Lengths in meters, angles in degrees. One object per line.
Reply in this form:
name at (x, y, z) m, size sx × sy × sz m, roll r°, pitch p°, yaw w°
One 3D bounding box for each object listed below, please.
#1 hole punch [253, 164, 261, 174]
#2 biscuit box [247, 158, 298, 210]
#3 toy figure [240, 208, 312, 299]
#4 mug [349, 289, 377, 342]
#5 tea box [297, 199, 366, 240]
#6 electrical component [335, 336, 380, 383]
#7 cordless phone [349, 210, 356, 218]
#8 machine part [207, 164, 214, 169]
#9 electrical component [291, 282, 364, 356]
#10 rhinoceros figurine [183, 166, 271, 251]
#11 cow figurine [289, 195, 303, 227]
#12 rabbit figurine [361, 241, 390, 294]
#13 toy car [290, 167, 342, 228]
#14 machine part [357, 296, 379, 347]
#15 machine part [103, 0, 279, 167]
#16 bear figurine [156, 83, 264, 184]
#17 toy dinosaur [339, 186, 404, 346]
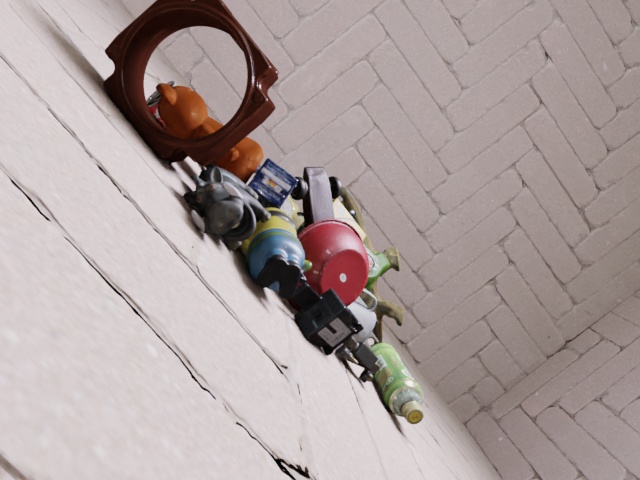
hole punch at (-0.195, -0.170, 1.136) m, size 0.142 × 0.092 × 0.115 m, roll 56°, pitch 6°, yaw 12°
biscuit box at (-0.098, -0.071, 0.898) m, size 0.063 × 0.059 × 0.203 m, roll 35°, pitch -17°, yaw -9°
toy figure at (-0.062, 0.014, 0.743) m, size 0.082 × 0.089 × 0.180 m, roll 56°, pitch -3°, yaw -23°
mug at (0.048, 0.133, 1.007) m, size 0.107 × 0.109 × 0.081 m, roll 36°, pitch 15°, yaw -17°
tea box at (-0.001, 0.016, 0.964) m, size 0.068 × 0.169 × 0.098 m, roll -20°, pitch -67°, yaw 48°
electrical component at (0.058, 0.197, 0.907) m, size 0.078 × 0.045 × 0.102 m, roll 12°, pitch -32°, yaw 44°
cordless phone at (-0.003, -0.004, 1.071) m, size 0.089 × 0.184 × 0.146 m, roll 56°, pitch 2°, yaw 4°
machine part at (-0.191, -0.120, 1.016) m, size 0.084 × 0.039 × 0.139 m, roll 41°, pitch 11°, yaw -49°
electrical component at (0.005, 0.109, 0.775) m, size 0.048 × 0.075 × 0.119 m, roll 53°, pitch -2°, yaw 43°
rhinoceros figurine at (-0.125, -0.050, 0.709) m, size 0.112 × 0.073 × 0.190 m, roll 52°, pitch 1°, yaw -25°
cow figurine at (-0.048, -0.030, 1.241) m, size 0.195 × 0.127 × 0.085 m, roll 24°, pitch -9°, yaw 16°
rabbit figurine at (0.045, 0.091, 1.119) m, size 0.121 × 0.170 × 0.159 m, roll 38°, pitch 41°, yaw -11°
toy car at (-0.001, -0.021, 0.894) m, size 0.053 × 0.089 × 0.202 m, roll -15°, pitch -97°, yaw 58°
machine part at (0.056, 0.145, 1.226) m, size 0.243 × 0.079 × 0.079 m, roll 53°, pitch 2°, yaw 30°
machine part at (-0.176, -0.220, 0.742) m, size 0.201 × 0.201 × 0.087 m, roll 52°, pitch 4°, yaw -2°
bear figurine at (-0.194, -0.155, 0.868) m, size 0.196 × 0.132 × 0.120 m, roll 33°, pitch 6°, yaw -14°
toy dinosaur at (0.101, 0.071, 1.331) m, size 0.105 × 0.199 × 0.471 m, roll 38°, pitch 46°, yaw -83°
